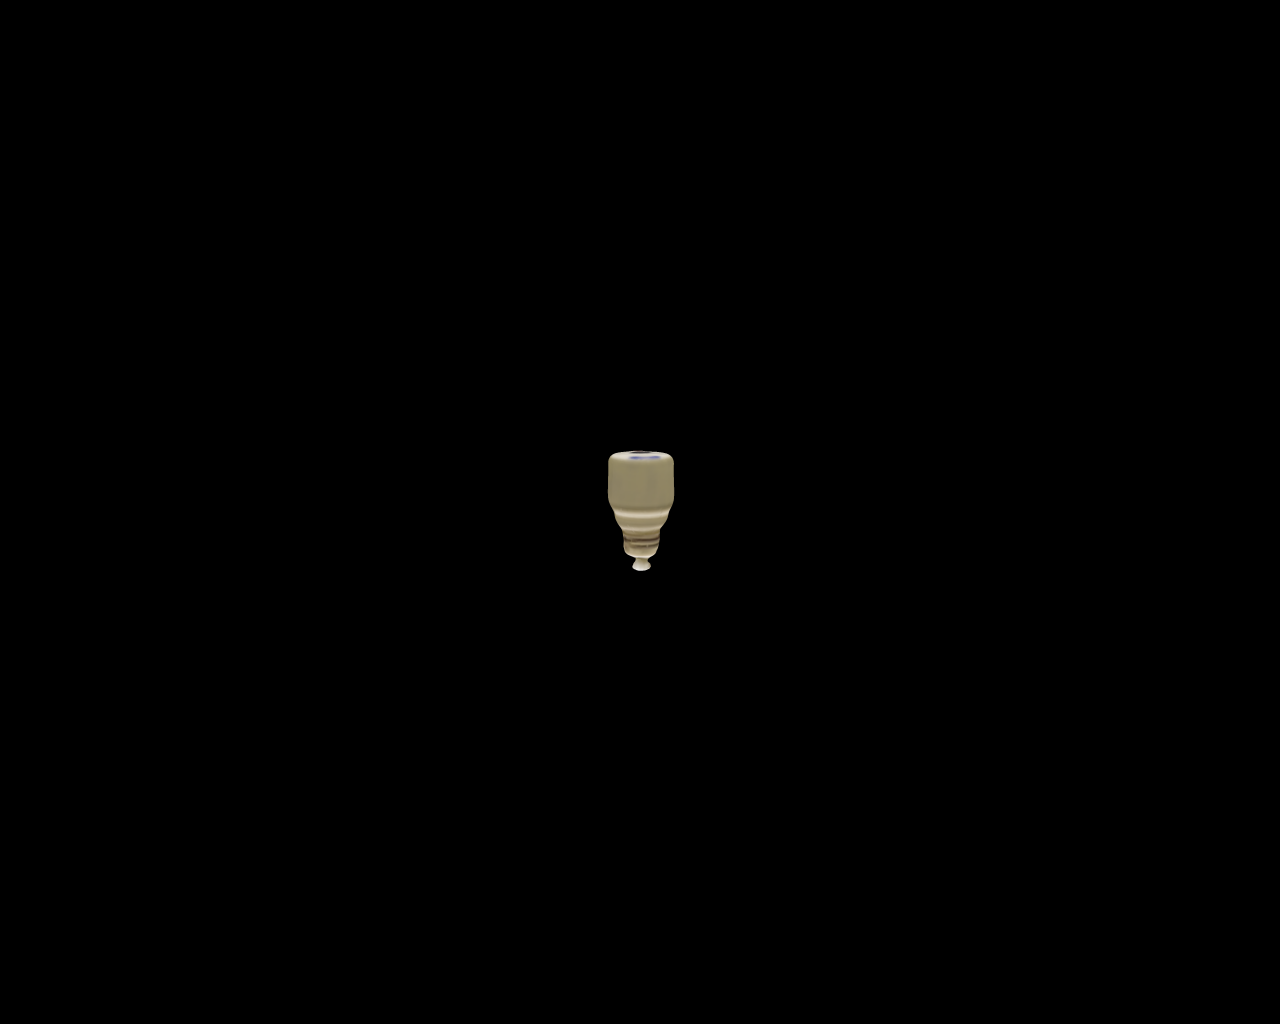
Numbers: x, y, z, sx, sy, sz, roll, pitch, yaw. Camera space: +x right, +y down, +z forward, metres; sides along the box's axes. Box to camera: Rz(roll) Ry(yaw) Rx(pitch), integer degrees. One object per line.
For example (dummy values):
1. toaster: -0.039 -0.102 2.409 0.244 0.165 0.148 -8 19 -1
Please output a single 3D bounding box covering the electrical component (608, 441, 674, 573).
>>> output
1. electrical component: 0.001 -0.003 0.650 0.040 0.078 0.040 0 10 0
